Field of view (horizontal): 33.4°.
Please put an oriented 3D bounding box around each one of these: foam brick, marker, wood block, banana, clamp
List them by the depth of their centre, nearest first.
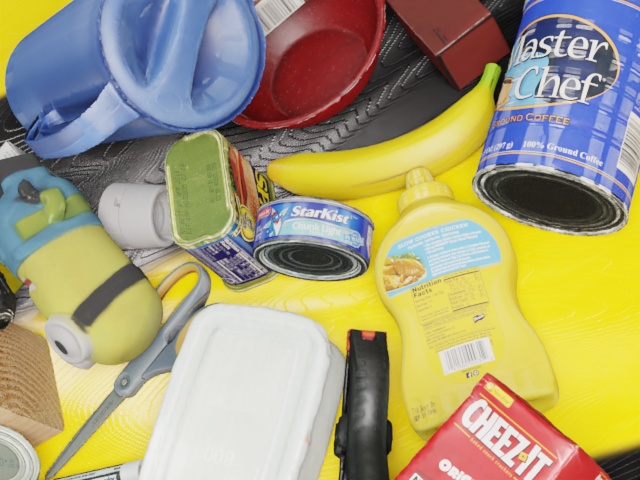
[{"bbox_3d":[0.029,0.128,0.676,0.039,0.120,0.171,6,63,-9],"label":"clamp"},{"bbox_3d":[0.051,-0.065,0.800,0.198,0.037,0.069,-21,41,16],"label":"banana"},{"bbox_3d":[-0.184,0.186,0.808,0.121,0.020,0.020,-16,60,20],"label":"marker"},{"bbox_3d":[0.097,-0.164,0.812,0.053,0.051,0.078,-37,55,8],"label":"foam brick"},{"bbox_3d":[-0.319,0.150,0.853,0.206,0.090,0.091,-30,56,13],"label":"wood block"}]

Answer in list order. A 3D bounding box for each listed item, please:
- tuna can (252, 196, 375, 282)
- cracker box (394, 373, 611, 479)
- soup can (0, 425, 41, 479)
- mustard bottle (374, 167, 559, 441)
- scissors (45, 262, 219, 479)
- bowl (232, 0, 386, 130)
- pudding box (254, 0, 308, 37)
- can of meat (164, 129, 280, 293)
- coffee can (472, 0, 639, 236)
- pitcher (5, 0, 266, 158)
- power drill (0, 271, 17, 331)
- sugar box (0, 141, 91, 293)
[{"bbox_3d":[-0.005,0.001,0.764,0.086,0.086,0.033,-3,67,26],"label":"tuna can"},{"bbox_3d":[0.065,0.190,0.589,0.213,0.164,0.072,-49,57,-1],"label":"cracker box"},{"bbox_3d":[-0.258,0.193,0.790,0.102,0.068,0.068,-54,51,27],"label":"soup can"},{"bbox_3d":[0.088,0.033,0.717,0.096,0.058,0.191,-19,59,11],"label":"mustard bottle"},{"bbox_3d":[-0.130,0.112,0.818,0.096,0.016,0.201,21,78,33],"label":"scissors"},{"bbox_3d":[-0.012,-0.148,0.858,0.162,0.055,0.162,-12,61,22],"label":"bowl"},{"bbox_3d":[-0.032,-0.228,0.850,0.113,0.039,0.090,-38,53,4],"label":"pudding box"},{"bbox_3d":[-0.073,-0.023,0.812,0.057,0.083,0.102,-21,59,16],"label":"can of meat"},{"bbox_3d":[0.168,-0.087,0.706,0.103,0.102,0.140,9,71,30],"label":"coffee can"},{"bbox_3d":[-0.166,-0.131,0.839,0.243,0.149,0.145,-4,89,55],"label":"pitcher"},{"bbox_3d":[-0.334,0.053,0.818,0.187,0.057,0.185,-44,58,-2],"label":"power drill"},{"bbox_3d":[-0.284,0.010,0.899,0.176,0.093,0.048,-47,59,1],"label":"sugar box"}]
